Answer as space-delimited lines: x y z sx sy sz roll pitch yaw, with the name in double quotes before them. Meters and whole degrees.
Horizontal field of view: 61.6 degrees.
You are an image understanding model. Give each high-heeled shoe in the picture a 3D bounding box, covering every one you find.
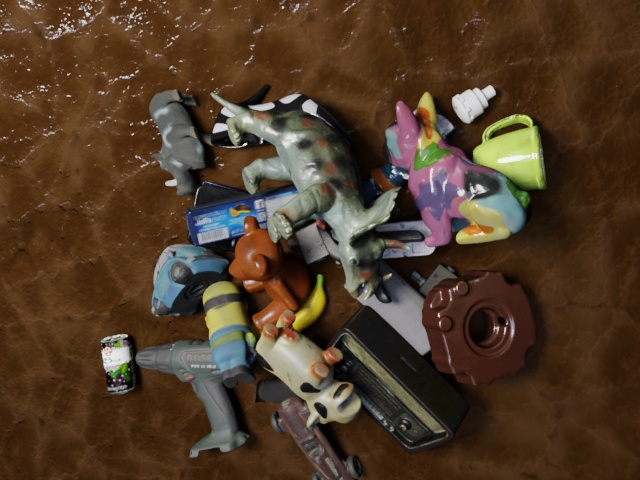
"high-heeled shoe" -0.070 -0.171 0.890 0.249 0.086 0.145 36 83 29

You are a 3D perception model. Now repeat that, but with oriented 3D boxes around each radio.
"radio" 0.110 0.226 0.859 0.230 0.073 0.131 45 137 9

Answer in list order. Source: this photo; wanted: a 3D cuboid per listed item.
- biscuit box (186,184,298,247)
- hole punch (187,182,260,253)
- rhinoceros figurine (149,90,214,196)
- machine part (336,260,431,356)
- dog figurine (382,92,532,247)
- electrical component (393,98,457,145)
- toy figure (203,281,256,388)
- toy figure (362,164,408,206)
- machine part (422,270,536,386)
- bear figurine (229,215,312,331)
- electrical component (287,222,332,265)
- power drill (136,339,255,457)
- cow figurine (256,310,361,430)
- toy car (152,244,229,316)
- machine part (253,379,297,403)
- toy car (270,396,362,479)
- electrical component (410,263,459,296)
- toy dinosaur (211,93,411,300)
"biscuit box" -0.116 -0.044 0.885 0.203 0.063 0.059 -13 105 -13
"hole punch" -0.169 -0.041 0.949 0.116 0.092 0.142 12 95 -15
"rhinoceros figurine" -0.253 -0.174 0.959 0.112 0.073 0.190 -18 89 15
"machine part" 0.125 0.103 0.870 0.243 0.079 0.079 44 104 10
"dog figurine" 0.183 -0.105 0.760 0.192 0.108 0.219 -9 106 49
"electrical component" 0.179 -0.163 0.848 0.075 0.048 0.119 -42 83 15
"toy figure" -0.152 0.154 0.915 0.082 0.089 0.180 -5 52 -15
"toy figure" 0.086 -0.084 0.878 0.154 0.058 0.064 -34 91 11
"machine part" 0.242 0.130 0.809 0.179 0.056 0.179 1 86 -17
"bear figurine" -0.095 0.057 0.861 0.132 0.195 0.120 -29 60 13
"electrical component" -0.003 -0.001 0.911 0.102 0.045 0.078 -32 76 17
"power drill" -0.220 0.283 0.989 0.232 0.086 0.207 -13 83 14
"cow figurine" -0.020 0.216 0.849 0.195 0.085 0.127 37 130 10
"toy car" -0.246 0.062 0.970 0.161 0.109 0.103 -51 57 25
"machine part" -0.051 0.270 0.955 0.139 0.039 0.084 -5 102 14
"toy car" -0.005 0.356 0.924 0.089 0.053 0.202 -28 100 13
"electrical component" 0.196 0.070 0.875 0.094 0.021 0.063 37 103 11
"toy dinosaur" -0.013 -0.109 0.794 0.192 0.131 0.405 -20 68 -16
